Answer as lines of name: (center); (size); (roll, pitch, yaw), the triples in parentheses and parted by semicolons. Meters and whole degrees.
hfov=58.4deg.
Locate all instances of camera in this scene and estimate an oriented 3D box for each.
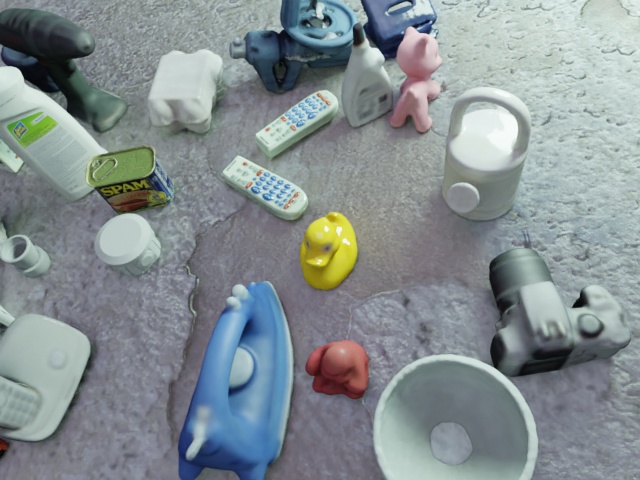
camera: (0.258, 0.073, 0.655); (0.143, 0.101, 0.136); (-11, 61, 3)

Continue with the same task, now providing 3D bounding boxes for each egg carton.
egg carton: (-0.215, -0.241, 0.922); (0.107, 0.069, 0.150); (0, 62, 10)

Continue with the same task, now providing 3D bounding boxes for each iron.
iron: (-0.099, 0.140, 0.654); (0.118, 0.142, 0.258); (2, 62, 11)

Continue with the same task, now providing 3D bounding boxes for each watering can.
watering can: (0.205, -0.106, 0.707); (0.100, 0.194, 0.173); (0, 62, 10)

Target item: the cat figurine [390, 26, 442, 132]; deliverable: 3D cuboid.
cat figurine: (0.141, -0.243, 0.836); (0.067, 0.118, 0.128); (8, 64, 14)

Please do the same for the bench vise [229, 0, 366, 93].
bench vise: (-0.034, -0.322, 0.849); (0.207, 0.220, 0.121); (-33, 61, -8)

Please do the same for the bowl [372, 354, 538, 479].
bowl: (0.141, 0.214, 0.613); (0.167, 0.075, 0.167); (-4, 61, 7)

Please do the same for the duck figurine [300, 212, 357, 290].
duck figurine: (0.007, 0.003, 0.743); (0.077, 0.086, 0.104); (11, 64, 15)

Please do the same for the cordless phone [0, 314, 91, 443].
cordless phone: (-0.367, 0.148, 0.670); (0.094, 0.185, 0.147); (7, 63, 14)

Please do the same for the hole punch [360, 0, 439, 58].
hole punch: (0.128, -0.364, 0.919); (0.108, 0.091, 0.101); (-24, 61, -4)

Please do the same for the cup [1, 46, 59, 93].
cup: (-0.468, -0.295, 0.979); (0.117, 0.095, 0.092); (32, 71, 23)

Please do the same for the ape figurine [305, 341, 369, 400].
ape figurine: (0.022, 0.146, 0.660); (0.076, 0.092, 0.077); (-41, 63, -13)

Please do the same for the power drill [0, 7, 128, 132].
power drill: (-0.389, -0.267, 0.885); (0.229, 0.209, 0.076); (25, 69, 21)

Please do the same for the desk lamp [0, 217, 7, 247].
desk lamp: (-0.528, -0.046, 0.786); (0.203, 0.214, 0.117); (-29, 61, -6)

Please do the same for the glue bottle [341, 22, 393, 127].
glue bottle: (0.063, -0.238, 0.814); (0.078, 0.173, 0.037); (-26, 61, -5)
